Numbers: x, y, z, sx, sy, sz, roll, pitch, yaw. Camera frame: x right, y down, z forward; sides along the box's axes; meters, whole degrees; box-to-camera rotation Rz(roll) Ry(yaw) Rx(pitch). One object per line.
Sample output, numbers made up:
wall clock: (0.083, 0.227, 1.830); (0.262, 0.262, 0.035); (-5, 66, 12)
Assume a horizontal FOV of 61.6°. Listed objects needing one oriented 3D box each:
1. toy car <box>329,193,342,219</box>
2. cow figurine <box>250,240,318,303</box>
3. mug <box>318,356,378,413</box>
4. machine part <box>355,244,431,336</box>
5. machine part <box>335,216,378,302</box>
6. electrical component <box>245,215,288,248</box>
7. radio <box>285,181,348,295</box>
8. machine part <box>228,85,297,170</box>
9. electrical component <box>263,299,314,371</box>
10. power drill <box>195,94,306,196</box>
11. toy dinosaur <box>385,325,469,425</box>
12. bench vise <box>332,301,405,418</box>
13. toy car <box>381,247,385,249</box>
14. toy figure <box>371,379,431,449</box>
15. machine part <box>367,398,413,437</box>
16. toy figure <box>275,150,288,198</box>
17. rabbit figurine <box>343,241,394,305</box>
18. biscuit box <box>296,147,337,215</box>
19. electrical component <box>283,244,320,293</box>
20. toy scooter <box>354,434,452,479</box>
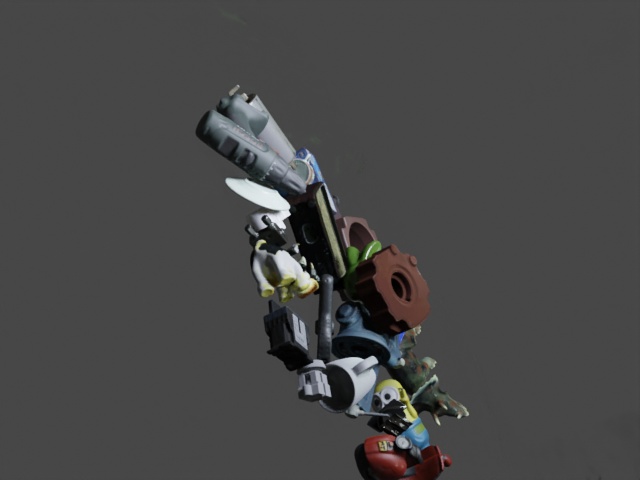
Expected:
toy car: (0.040, -0.045, 1.493); (0.089, 0.053, 0.202); (-2, 65, -57)
cow figurine: (-0.065, 0.056, 0.952); (0.098, 0.068, 0.167); (62, 13, 22)
mug: (0.056, 0.232, 0.919); (0.081, 0.109, 0.107); (47, 21, 21)
machine part: (0.148, 0.098, 1.060); (0.179, 0.056, 0.179); (24, 52, -35)
machine part: (0.084, 0.048, 1.345); (0.201, 0.087, 0.201); (0, 71, -61)
electrical component: (-0.090, -0.002, 0.962); (0.093, 0.063, 0.021); (53, 17, -34)
radio: (-0.002, -0.004, 1.161); (0.131, 0.073, 0.229); (-53, 125, -73)
machine part: (-0.130, -0.243, 1.229); (0.243, 0.079, 0.079); (53, 18, -31)
electrical component: (-0.053, 0.143, 0.868); (0.074, 0.048, 0.119); (51, 20, -38)
power drill: (-0.133, -0.189, 1.050); (0.232, 0.086, 0.207); (28, 32, -28)
toy dinosaur: (0.207, 0.291, 1.360); (0.405, 0.131, 0.192); (58, 14, 8)
bench vise: (0.093, 0.243, 1.059); (0.223, 0.129, 0.241); (60, 34, -41)
toy car: (0.153, 0.068, 1.560); (0.109, 0.162, 0.102); (-80, -175, -76)
toy figure: (0.171, 0.382, 1.130); (0.180, 0.082, 0.089); (58, -5, 12)
machine part: (0.133, 0.339, 1.022); (0.039, 0.084, 0.139); (56, -8, 4)
toy figure: (-0.107, -0.162, 1.191); (0.154, 0.058, 0.064); (57, 26, -24)
rabbit figurine: (0.109, 0.083, 1.136); (0.170, 0.121, 0.159); (17, 63, -60)
biscuit box: (-0.023, -0.149, 1.449); (0.059, 0.063, 0.203); (32, 33, -61)
electrical component: (-0.044, 0.055, 1.053); (0.102, 0.045, 0.078); (57, 14, -19)
toy scooter: (0.153, 0.392, 0.947); (0.183, 0.135, 0.075); (50, 21, -35)
